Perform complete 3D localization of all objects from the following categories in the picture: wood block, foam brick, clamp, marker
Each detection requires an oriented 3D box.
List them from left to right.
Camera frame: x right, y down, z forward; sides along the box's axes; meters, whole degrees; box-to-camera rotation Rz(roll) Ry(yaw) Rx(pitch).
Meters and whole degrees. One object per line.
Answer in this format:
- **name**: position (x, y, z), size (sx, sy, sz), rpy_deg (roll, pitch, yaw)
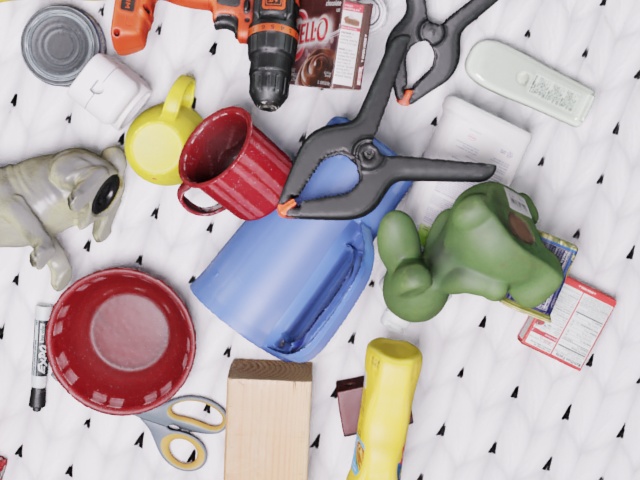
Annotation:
- **marker**: position (-0.309, 0.131, 1.181), size (0.020, 0.020, 0.121), rpy_deg (6, 98, 0)
- **wood block**: position (-0.057, 0.240, 1.156), size (0.091, 0.090, 0.206), rpy_deg (3, 98, 0)
- **foam brick**: position (0.059, 0.176, 1.163), size (0.078, 0.053, 0.051), rpy_deg (-12, 97, 2)
- **clamp**: position (0.055, -0.075, 1.023), size (0.210, 0.036, 0.164), rpy_deg (-40, 88, -7)
- **clamp**: position (0.126, -0.220, 1.115), size (0.120, 0.039, 0.171), rpy_deg (13, 103, 5)

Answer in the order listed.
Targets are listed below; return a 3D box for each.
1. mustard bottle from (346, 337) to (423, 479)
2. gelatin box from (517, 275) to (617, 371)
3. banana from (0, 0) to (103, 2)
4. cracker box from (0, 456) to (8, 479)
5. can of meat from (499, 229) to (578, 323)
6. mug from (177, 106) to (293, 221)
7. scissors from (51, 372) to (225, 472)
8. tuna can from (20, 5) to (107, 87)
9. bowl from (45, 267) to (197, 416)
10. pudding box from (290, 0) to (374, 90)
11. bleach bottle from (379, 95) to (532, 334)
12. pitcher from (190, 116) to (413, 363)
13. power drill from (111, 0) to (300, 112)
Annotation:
- **mustard bottle**: position (0.062, 0.202, 1.090), size (0.058, 0.096, 0.192), rpy_deg (8, 98, -2)
- **gelatin box**: position (0.267, 0.087, 1.158), size (0.073, 0.030, 0.089), rpy_deg (26, 98, -4)
- **banana**: position (-0.308, -0.260, 1.107), size (0.197, 0.069, 0.037), rpy_deg (-8, 141, -4)
- **cracker box**: position (-0.455, 0.238, 1.126), size (0.213, 0.164, 0.072), rpy_deg (26, 95, -3)
- **can of meat**: position (0.221, 0.031, 1.116), size (0.057, 0.102, 0.084), rpy_deg (21, 95, -7)
- **mug**: position (-0.088, -0.064, 1.059), size (0.117, 0.093, 0.081), rpy_deg (-39, 132, 13)
- **scissors**: position (-0.203, 0.204, 1.190), size (0.201, 0.016, 0.096), rpy_deg (6, 98, 1)
- **tuna can**: position (-0.271, -0.204, 1.126), size (0.086, 0.034, 0.086), rpy_deg (0, 98, 1)
- **bowl**: position (-0.211, 0.106, 1.157), size (0.162, 0.055, 0.162), rpy_deg (0, 98, 1)
- **pudding box**: position (0.008, -0.199, 1.083), size (0.039, 0.114, 0.090), rpy_deg (3, 99, -29)
- **bleach bottle**: position (0.124, -0.020, 1.131), size (0.102, 0.068, 0.251), rpy_deg (26, 100, -4)
- **pitcher**: position (-0.007, 0.001, 1.097), size (0.149, 0.145, 0.243), rpy_deg (37, 93, 2)
- **power drill**: position (-0.114, -0.221, 1.086), size (0.187, 0.057, 0.184), rpy_deg (4, 73, 0)
